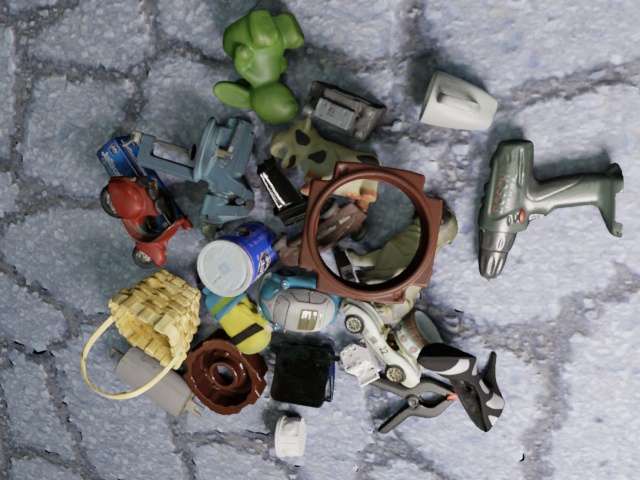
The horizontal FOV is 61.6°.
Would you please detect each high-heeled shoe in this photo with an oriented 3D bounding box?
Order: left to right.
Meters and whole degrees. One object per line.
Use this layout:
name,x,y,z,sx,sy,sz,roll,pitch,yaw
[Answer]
high-heeled shoe,0.231,0.255,0.902,0.086,0.248,0.145,11,89,52

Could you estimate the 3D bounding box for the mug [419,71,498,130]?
mug,0.217,-0.208,0.823,0.107,0.109,0.080,15,99,-1

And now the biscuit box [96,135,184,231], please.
biscuit box,-0.348,-0.103,1.045,0.059,0.063,0.202,-31,95,22

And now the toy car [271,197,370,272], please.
toy car,-0.002,-0.003,0.936,0.089,0.053,0.202,39,135,-22

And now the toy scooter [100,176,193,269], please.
toy scooter,-0.307,-0.044,0.977,0.135,0.075,0.183,-20,102,19

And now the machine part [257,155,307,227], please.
machine part,-0.066,-0.084,0.961,0.084,0.039,0.138,-14,125,25

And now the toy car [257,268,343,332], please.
toy car,-0.033,0.123,0.973,0.162,0.103,0.109,11,112,-10

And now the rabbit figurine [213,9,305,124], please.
rabbit figurine,-0.102,-0.271,0.890,0.159,0.121,0.170,-13,98,27

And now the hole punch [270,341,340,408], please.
hole punch,-0.027,0.261,1.049,0.142,0.092,0.115,5,77,18

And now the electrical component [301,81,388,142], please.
electrical component,0.038,-0.207,0.859,0.115,0.134,0.058,25,110,11

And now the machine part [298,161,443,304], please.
machine part,0.074,-0.011,0.811,0.202,0.087,0.200,10,93,2

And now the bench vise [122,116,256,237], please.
bench vise,-0.223,-0.127,0.959,0.241,0.129,0.223,17,103,-7

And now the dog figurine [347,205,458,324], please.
dog figurine,0.165,0.045,0.920,0.191,0.121,0.172,-27,130,5

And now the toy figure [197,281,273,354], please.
toy figure,-0.167,0.141,1.048,0.180,0.082,0.089,43,97,-1

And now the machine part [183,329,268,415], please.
machine part,-0.194,0.272,1.110,0.180,0.056,0.179,5,108,16

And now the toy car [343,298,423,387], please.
toy car,0.113,0.179,0.978,0.056,0.073,0.201,-38,92,26

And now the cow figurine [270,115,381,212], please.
cow figurine,0.010,-0.136,0.905,0.195,0.085,0.127,18,66,-2

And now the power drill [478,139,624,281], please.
power drill,0.357,-0.043,0.844,0.208,0.086,0.231,3,104,24

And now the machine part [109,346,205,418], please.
machine part,-0.351,0.302,1.155,0.243,0.079,0.079,33,112,7

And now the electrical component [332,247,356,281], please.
electrical component,0.046,0.055,0.970,0.021,0.094,0.063,-21,134,-6
